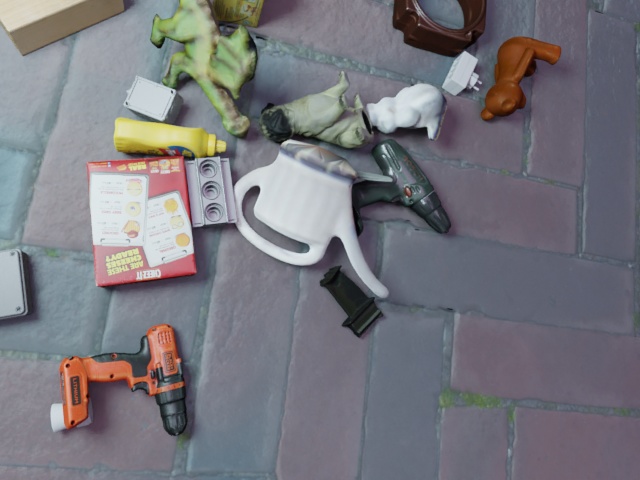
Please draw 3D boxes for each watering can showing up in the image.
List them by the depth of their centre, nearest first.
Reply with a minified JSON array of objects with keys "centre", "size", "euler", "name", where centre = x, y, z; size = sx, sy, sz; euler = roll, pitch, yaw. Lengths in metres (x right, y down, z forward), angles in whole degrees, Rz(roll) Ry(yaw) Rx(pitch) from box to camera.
[{"centre":[0.003,-0.048,0.952],"size":[0.348,0.105,0.222],"euler":[25,100,6],"name":"watering can"}]

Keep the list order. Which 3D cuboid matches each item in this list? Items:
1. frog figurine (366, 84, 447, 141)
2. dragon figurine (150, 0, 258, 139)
[{"centre":[0.178,-0.275,1.077],"size":[0.159,0.120,0.141],"euler":[17,43,-4],"name":"frog figurine"},{"centre":[-0.185,-0.356,0.894],"size":[0.245,0.400,0.124],"euler":[30,51,31],"name":"dragon figurine"}]
